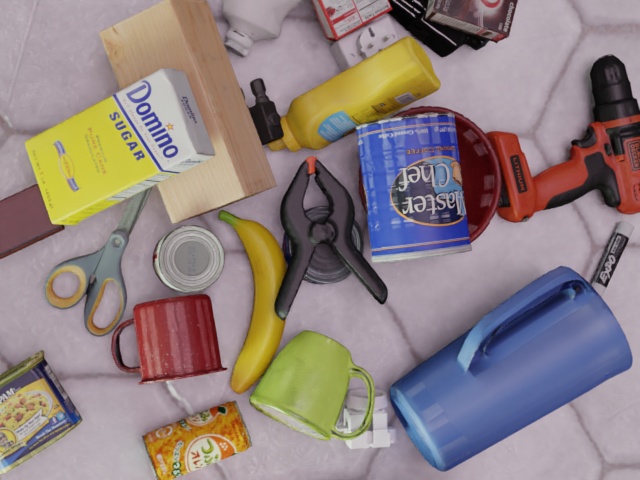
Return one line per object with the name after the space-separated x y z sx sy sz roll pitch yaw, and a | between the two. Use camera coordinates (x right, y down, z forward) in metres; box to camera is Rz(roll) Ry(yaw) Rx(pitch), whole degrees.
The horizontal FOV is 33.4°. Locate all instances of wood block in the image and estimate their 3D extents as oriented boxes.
-0.132 -0.131 1.091 0.091 0.090 0.206 -20 92 22 | wood block

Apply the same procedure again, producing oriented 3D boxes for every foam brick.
-0.306 -0.019 1.087 0.078 0.053 0.051 -27 94 -12 | foam brick

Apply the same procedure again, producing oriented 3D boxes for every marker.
0.329 0.035 1.228 0.020 0.020 0.121 27 83 -9 | marker

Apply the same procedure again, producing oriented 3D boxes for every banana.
-0.067 0.064 1.142 0.069 0.037 0.198 -4 88 7 | banana

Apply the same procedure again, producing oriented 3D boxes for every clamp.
-0.007 0.001 1.116 0.120 0.039 0.171 -17 86 -16 | clamp

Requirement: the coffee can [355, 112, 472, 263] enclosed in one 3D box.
0.095 -0.052 1.083 0.102 0.103 0.140 -7 90 -11 | coffee can

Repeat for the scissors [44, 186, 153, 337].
-0.225 0.002 1.087 0.096 0.016 0.202 13 107 1 | scissors

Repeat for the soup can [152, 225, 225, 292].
-0.135 0.019 1.094 0.068 0.102 0.068 0 88 -11 | soup can

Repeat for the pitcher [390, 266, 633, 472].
0.197 0.135 1.140 0.242 0.145 0.149 -31 94 -8 | pitcher

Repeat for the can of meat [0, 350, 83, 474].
-0.303 0.175 1.080 0.102 0.057 0.084 -32 97 -10 | can of meat

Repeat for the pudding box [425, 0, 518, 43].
0.168 -0.278 1.136 0.090 0.039 0.113 16 86 -11 | pudding box

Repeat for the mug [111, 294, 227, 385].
-0.159 0.103 1.099 0.117 0.093 0.081 -10 85 10 | mug

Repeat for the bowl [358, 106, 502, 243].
0.114 -0.063 1.169 0.162 0.055 0.162 0 88 -11 | bowl

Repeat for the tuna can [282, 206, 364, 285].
0.004 0.006 1.157 0.086 0.034 0.086 0 88 -11 | tuna can

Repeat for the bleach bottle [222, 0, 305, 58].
-0.024 -0.306 1.147 0.102 0.068 0.251 30 86 -12 | bleach bottle

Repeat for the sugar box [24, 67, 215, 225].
-0.197 -0.089 1.041 0.176 0.048 0.093 -25 82 23 | sugar box

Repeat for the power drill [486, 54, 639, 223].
0.281 -0.105 1.202 0.187 0.057 0.184 -14 91 -11 | power drill

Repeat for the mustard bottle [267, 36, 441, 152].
0.028 -0.144 1.127 0.192 0.096 0.058 -27 77 16 | mustard bottle

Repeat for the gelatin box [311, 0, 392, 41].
0.025 -0.266 1.126 0.073 0.030 0.089 -32 112 -13 | gelatin box
